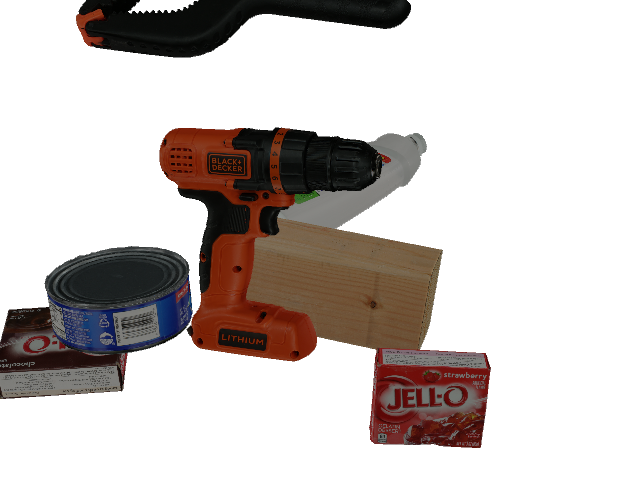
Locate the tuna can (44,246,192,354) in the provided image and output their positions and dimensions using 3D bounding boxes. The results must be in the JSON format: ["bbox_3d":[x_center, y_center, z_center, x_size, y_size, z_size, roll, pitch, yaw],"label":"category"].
[{"bbox_3d":[-0.120,0.035,0.644,0.086,0.034,0.086,-3,22,1],"label":"tuna can"}]

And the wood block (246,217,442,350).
[{"bbox_3d":[0.012,0.044,1.097,0.206,0.091,0.090,12,22,11],"label":"wood block"}]

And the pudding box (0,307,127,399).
[{"bbox_3d":[-0.232,0.099,0.967,0.113,0.039,0.090,-5,33,-2],"label":"pudding box"}]

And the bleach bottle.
[{"bbox_3d":[0.026,-0.073,1.289,0.250,0.068,0.103,-31,45,-31],"label":"bleach bottle"}]

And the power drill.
[{"bbox_3d":[-0.040,0.000,0.870,0.185,0.188,0.057,6,15,20],"label":"power drill"}]

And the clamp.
[{"bbox_3d":[-0.055,-0.170,0.702,0.210,0.164,0.036,-31,-17,-9],"label":"clamp"}]

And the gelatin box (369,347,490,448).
[{"bbox_3d":[0.085,0.124,0.838,0.089,0.073,0.030,3,24,0],"label":"gelatin box"}]
